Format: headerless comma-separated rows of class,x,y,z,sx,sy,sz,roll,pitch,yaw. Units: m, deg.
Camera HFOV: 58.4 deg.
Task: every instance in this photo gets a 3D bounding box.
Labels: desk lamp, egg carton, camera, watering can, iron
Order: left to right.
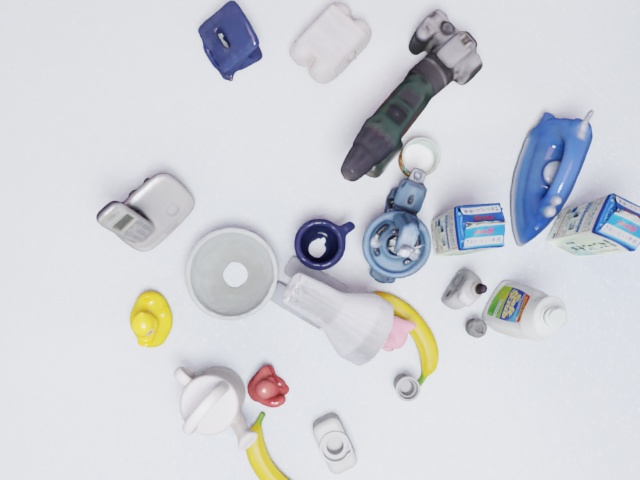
watering can,-0.178,0.281,0.971,0.173,0.194,0.101,20,85,0
desk lamp,0.012,0.116,0.982,0.203,0.213,0.118,29,85,1
egg carton,0.022,-0.376,1.096,0.107,0.069,0.150,41,85,2
camera,0.218,-0.341,1.084,0.137,0.100,0.143,-41,87,-5
iron,0.432,-0.114,1.051,0.118,0.141,0.258,20,85,0

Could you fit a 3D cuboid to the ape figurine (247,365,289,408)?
ape figurine,-0.095,0.266,1.026,0.076,0.092,0.078,-4,85,-2

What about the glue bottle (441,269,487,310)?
glue bottle,0.263,0.088,1.013,0.037,0.173,0.078,34,85,2

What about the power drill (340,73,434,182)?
power drill,0.109,-0.179,1.012,0.075,0.208,0.230,37,85,2

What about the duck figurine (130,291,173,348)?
duck figurine,-0.312,0.145,1.032,0.077,0.086,0.104,-2,85,-2

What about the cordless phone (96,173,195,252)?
cordless phone,-0.306,-0.056,1.000,0.094,0.185,0.147,42,85,2

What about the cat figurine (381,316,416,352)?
cat figurine,0.102,0.163,1.029,0.128,0.117,0.067,8,85,-1

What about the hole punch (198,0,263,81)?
hole punch,-0.171,-0.374,1.079,0.101,0.091,0.109,-30,87,-4

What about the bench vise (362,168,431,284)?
bench vise,0.135,-0.029,0.995,0.121,0.219,0.207,0,85,-2

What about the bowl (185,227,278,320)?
bowl,-0.158,0.062,1.050,0.167,0.074,0.167,0,85,-2

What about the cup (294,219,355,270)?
cup,0.010,0.004,1.051,0.118,0.095,0.092,-32,87,-4
